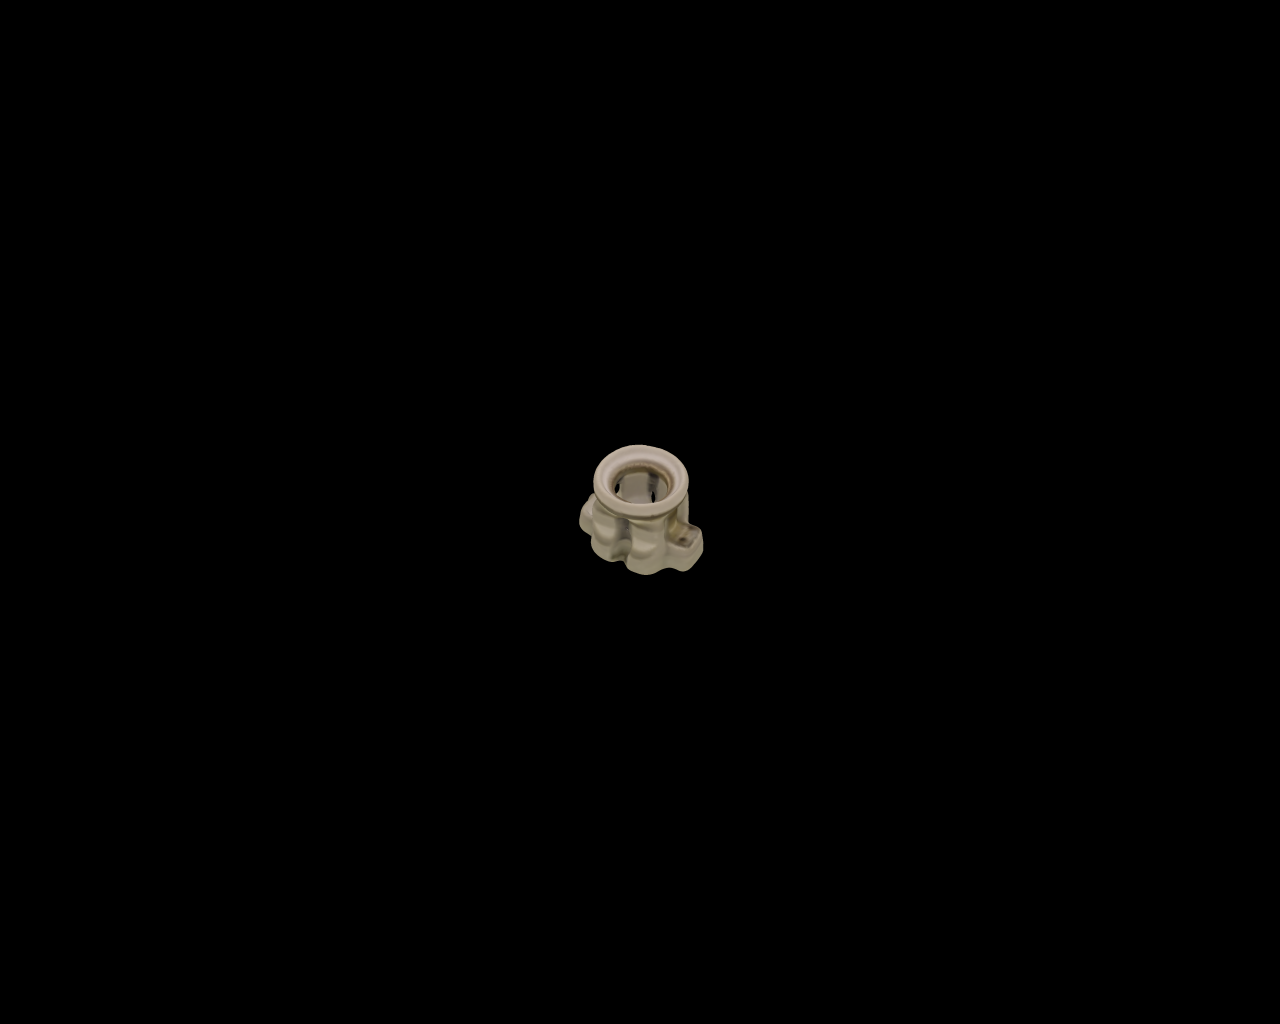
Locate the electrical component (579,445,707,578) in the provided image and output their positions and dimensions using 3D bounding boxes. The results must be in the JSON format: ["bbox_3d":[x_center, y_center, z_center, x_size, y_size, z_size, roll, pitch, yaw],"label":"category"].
[{"bbox_3d":[0.001,-0.003,0.650,0.078,0.056,0.058,22,49,21],"label":"electrical component"}]
